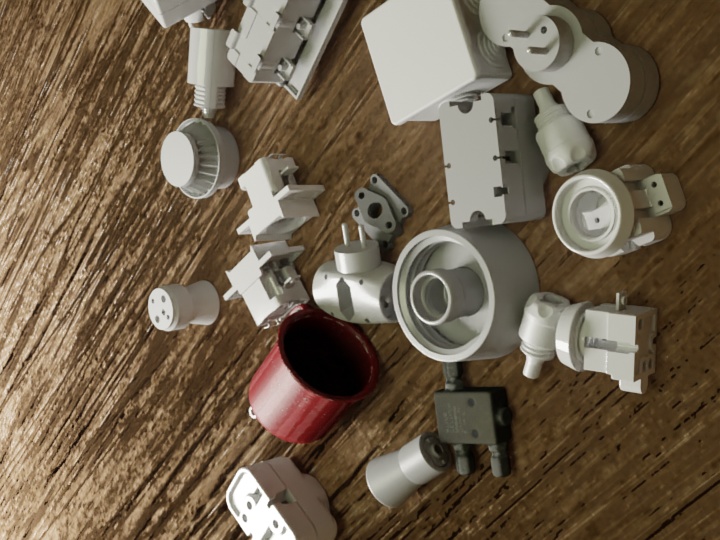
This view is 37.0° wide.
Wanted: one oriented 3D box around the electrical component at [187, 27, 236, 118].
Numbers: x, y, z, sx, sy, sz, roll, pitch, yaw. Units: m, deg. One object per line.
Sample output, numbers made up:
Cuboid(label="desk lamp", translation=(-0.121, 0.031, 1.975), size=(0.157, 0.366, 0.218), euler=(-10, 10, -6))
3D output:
Cuboid(label="electrical component", translation=(-0.137, -0.181, 0.992), size=(0.043, 0.043, 0.081), euler=(18, 108, 42))

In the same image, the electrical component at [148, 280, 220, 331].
Cuboid(label="electrical component", translation=(-0.172, 0.035, 1.048), size=(0.045, 0.055, 0.045), euler=(8, 101, 44))

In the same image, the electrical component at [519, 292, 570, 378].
Cuboid(label="electrical component", translation=(0.129, 0.048, 0.766), size=(0.035, 0.035, 0.061), euler=(31, 119, 38))

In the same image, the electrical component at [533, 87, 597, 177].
Cuboid(label="electrical component", translation=(0.136, -0.097, 0.739), size=(0.035, 0.035, 0.061), euler=(-37, 67, 41))

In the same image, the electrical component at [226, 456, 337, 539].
Cuboid(label="electrical component", translation=(-0.067, 0.218, 0.967), size=(0.095, 0.059, 0.053), euler=(49, 126, 29))

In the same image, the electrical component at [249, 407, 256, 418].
Cuboid(label="electrical component", translation=(-0.072, 0.120, 0.956), size=(0.035, 0.061, 0.035), euler=(8, 101, 44))

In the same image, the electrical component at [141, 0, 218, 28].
Cuboid(label="electrical component", translation=(-0.154, -0.253, 0.985), size=(0.047, 0.083, 0.075), euler=(51, 166, 27))

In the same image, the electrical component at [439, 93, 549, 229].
Cuboid(label="electrical component", translation=(0.097, -0.077, 0.765), size=(0.050, 0.056, 0.089), euler=(-5, 92, 45))

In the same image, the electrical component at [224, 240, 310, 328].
Cuboid(label="electrical component", translation=(-0.081, 0.014, 0.965), size=(0.081, 0.042, 0.063), euler=(-41, 69, 41))

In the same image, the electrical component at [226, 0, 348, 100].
Cuboid(label="electrical component", translation=(-0.059, -0.215, 0.896), size=(0.078, 0.063, 0.121), euler=(49, 126, 29))

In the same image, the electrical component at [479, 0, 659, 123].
Cuboid(label="electrical component", translation=(0.127, -0.149, 0.713), size=(0.138, 0.074, 0.052), euler=(50, 127, 28))

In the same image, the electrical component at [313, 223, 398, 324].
Cuboid(label="electrical component", translation=(0.000, 0.000, 0.876), size=(0.077, 0.043, 0.079), euler=(8, 114, 44))

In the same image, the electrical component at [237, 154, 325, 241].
Cuboid(label="electrical component", translation=(-0.074, -0.064, 0.948), size=(0.081, 0.042, 0.063), euler=(-36, 67, 41))

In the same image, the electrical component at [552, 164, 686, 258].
Cuboid(label="electrical component", translation=(0.164, -0.038, 0.704), size=(0.078, 0.057, 0.058), euler=(-25, 78, 44))

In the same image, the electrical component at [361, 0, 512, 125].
Cuboid(label="electrical component", translation=(0.057, -0.164, 0.798), size=(0.100, 0.048, 0.099), euler=(-25, 78, 44))

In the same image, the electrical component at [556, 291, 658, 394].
Cuboid(label="electrical component", translation=(0.166, 0.046, 0.723), size=(0.055, 0.048, 0.066), euler=(6, 100, 37))

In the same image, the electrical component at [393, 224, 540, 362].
Cuboid(label="electrical component", translation=(0.072, 0.017, 0.800), size=(0.108, 0.060, 0.108), euler=(8, 101, 44))

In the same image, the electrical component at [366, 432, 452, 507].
Cuboid(label="electrical component", translation=(0.042, 0.158, 0.865), size=(0.065, 0.044, 0.044), euler=(-40, 68, 35))
